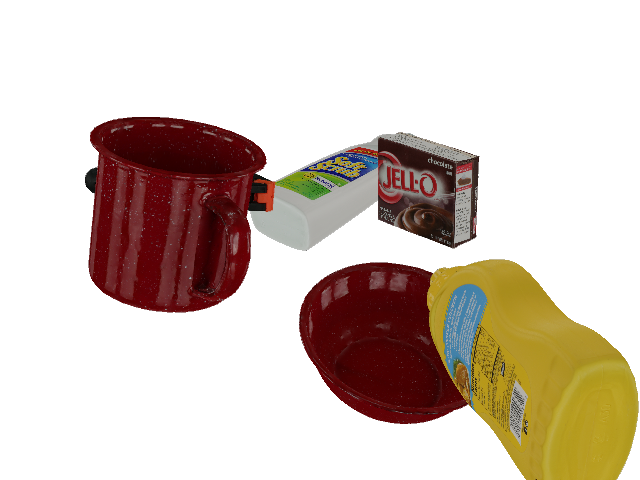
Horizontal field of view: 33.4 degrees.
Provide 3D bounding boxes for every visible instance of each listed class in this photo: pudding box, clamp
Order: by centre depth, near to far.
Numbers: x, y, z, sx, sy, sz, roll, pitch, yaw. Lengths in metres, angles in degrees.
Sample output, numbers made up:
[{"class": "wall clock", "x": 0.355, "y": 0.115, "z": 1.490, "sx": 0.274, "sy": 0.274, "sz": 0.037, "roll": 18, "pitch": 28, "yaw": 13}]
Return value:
[{"class": "clamp", "x": -0.128, "y": -0.053, "z": 0.987, "sx": 0.172, "sy": 0.039, "sz": 0.120, "roll": 12, "pitch": 26, "yaw": 29}, {"class": "pudding box", "x": 0.106, "y": -0.052, "z": 1.066, "sx": 0.039, "sy": 0.090, "sz": 0.114, "roll": -21, "pitch": 29, "yaw": -37}]

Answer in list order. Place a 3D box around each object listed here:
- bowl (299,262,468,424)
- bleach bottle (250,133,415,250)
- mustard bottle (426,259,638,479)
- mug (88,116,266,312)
[{"class": "bowl", "x": 0.059, "y": 0.091, "z": 0.844, "sx": 0.162, "sy": 0.055, "sz": 0.162, "roll": 7, "pitch": 40, "yaw": -6}, {"class": "bleach bottle", "x": 0.032, "y": -0.078, "z": 1.352, "sx": 0.103, "sy": 0.068, "sz": 0.250, "roll": 25, "pitch": 43, "yaw": 34}, {"class": "mustard bottle", "x": 0.112, "y": 0.066, "z": 0.638, "sx": 0.058, "sy": 0.096, "sz": 0.192, "roll": -8, "pitch": 27, "yaw": -17}, {"class": "mug", "x": -0.073, "y": -0.009, "z": 0.568, "sx": 0.093, "sy": 0.081, "sz": 0.117, "roll": -9, "pitch": 29, "yaw": -40}]
